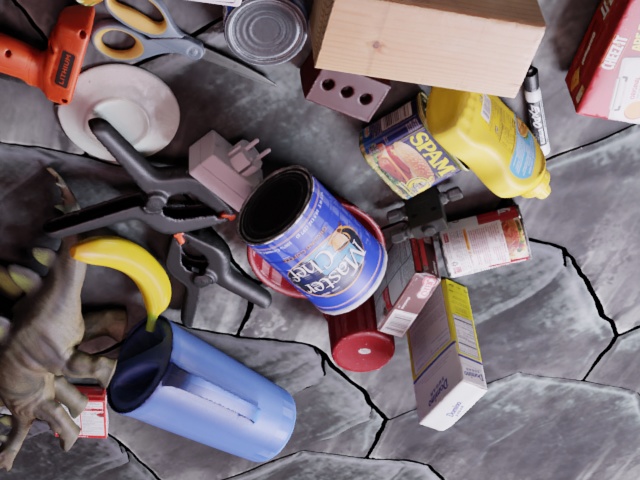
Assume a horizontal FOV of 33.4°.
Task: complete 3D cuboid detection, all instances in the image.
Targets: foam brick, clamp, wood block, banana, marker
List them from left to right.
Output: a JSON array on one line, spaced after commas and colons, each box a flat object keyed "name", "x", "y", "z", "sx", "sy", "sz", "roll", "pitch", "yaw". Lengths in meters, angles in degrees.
[{"name": "banana", "x": -0.225, "y": 0.039, "z": 1.271, "sx": 0.037, "sy": 0.069, "sz": 0.197, "roll": 8, "pitch": 152, "yaw": 29}, {"name": "clamp", "x": -0.197, "y": -0.045, "z": 1.194, "sx": 0.209, "sy": 0.036, "sz": 0.165, "roll": 17, "pitch": 127, "yaw": -34}, {"name": "clamp", "x": -0.148, "y": 0.045, "z": 1.307, "sx": 0.120, "sy": 0.039, "sz": 0.171, "roll": -26, "pitch": 127, "yaw": 12}, {"name": "foam brick", "x": 0.026, "y": -0.168, "z": 1.105, "sx": 0.078, "sy": 0.051, "sz": 0.053, "roll": 17, "pitch": 130, "yaw": -21}, {"name": "wood block", "x": 0.102, "y": -0.213, "z": 1.043, "sx": 0.206, "sy": 0.090, "sz": 0.091, "roll": 7, "pitch": 134, "yaw": -12}, {"name": "marker", "x": 0.237, "y": -0.142, "z": 1.172, "sx": 0.020, "sy": 0.020, "sz": 0.121, "roll": -14, "pitch": 134, "yaw": 8}]

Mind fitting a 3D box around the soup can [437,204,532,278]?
[{"name": "soup can", "x": 0.196, "y": 0.002, "z": 1.276, "sx": 0.102, "sy": 0.068, "sz": 0.068, "roll": -14, "pitch": 134, "yaw": 9}]

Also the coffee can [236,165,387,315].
[{"name": "coffee can", "x": -0.008, "y": 0.001, "z": 1.153, "sx": 0.103, "sy": 0.103, "sz": 0.140, "roll": -30, "pitch": 129, "yaw": 22}]

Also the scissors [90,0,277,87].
[{"name": "scissors", "x": -0.148, "y": -0.189, "z": 1.095, "sx": 0.096, "sy": 0.016, "sz": 0.201, "roll": -35, "pitch": 128, "yaw": 28}]

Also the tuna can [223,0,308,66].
[{"name": "tuna can", "x": -0.054, "y": -0.217, "z": 1.063, "sx": 0.086, "sy": 0.034, "sz": 0.086, "roll": -3, "pitch": 134, "yaw": -3}]

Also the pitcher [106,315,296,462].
[{"name": "pitcher", "x": -0.143, "y": 0.206, "z": 1.396, "sx": 0.145, "sy": 0.149, "sz": 0.242, "roll": -41, "pitch": 128, "yaw": 23}]

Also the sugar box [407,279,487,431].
[{"name": "sugar box", "x": 0.155, "y": 0.142, "z": 1.331, "sx": 0.048, "sy": 0.176, "sz": 0.093, "roll": 21, "pitch": 128, "yaw": -23}]

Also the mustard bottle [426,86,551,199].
[{"name": "mustard bottle", "x": 0.192, "y": -0.101, "z": 1.154, "sx": 0.058, "sy": 0.096, "sz": 0.191, "roll": -21, "pitch": 136, "yaw": 37}]

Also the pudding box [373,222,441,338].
[{"name": "pudding box", "x": 0.103, "y": 0.048, "z": 1.297, "sx": 0.039, "sy": 0.090, "sz": 0.114, "roll": 16, "pitch": 131, "yaw": -18}]

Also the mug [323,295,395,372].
[{"name": "mug", "x": 0.056, "y": 0.122, "z": 1.370, "sx": 0.093, "sy": 0.081, "sz": 0.117, "roll": -17, "pitch": 133, "yaw": 11}]

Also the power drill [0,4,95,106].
[{"name": "power drill", "x": -0.317, "y": -0.213, "z": 1.028, "sx": 0.187, "sy": 0.057, "sz": 0.185, "roll": 14, "pitch": 135, "yaw": -14}]

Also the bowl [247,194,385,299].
[{"name": "bowl", "x": -0.006, "y": -0.004, "z": 1.259, "sx": 0.162, "sy": 0.055, "sz": 0.162, "roll": -2, "pitch": 134, "yaw": -3}]

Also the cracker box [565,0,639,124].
[{"name": "cracker box", "x": 0.384, "y": -0.197, "z": 1.097, "sx": 0.213, "sy": 0.072, "sz": 0.164, "roll": 8, "pitch": 132, "yaw": -11}]

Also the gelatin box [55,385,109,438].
[{"name": "gelatin box", "x": -0.333, "y": 0.238, "z": 1.484, "sx": 0.073, "sy": 0.030, "sz": 0.089, "roll": 3, "pitch": 133, "yaw": -6}]

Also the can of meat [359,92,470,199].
[{"name": "can of meat", "x": 0.103, "y": -0.101, "z": 1.176, "sx": 0.084, "sy": 0.057, "sz": 0.102, "roll": -28, "pitch": 130, "yaw": 24}]
